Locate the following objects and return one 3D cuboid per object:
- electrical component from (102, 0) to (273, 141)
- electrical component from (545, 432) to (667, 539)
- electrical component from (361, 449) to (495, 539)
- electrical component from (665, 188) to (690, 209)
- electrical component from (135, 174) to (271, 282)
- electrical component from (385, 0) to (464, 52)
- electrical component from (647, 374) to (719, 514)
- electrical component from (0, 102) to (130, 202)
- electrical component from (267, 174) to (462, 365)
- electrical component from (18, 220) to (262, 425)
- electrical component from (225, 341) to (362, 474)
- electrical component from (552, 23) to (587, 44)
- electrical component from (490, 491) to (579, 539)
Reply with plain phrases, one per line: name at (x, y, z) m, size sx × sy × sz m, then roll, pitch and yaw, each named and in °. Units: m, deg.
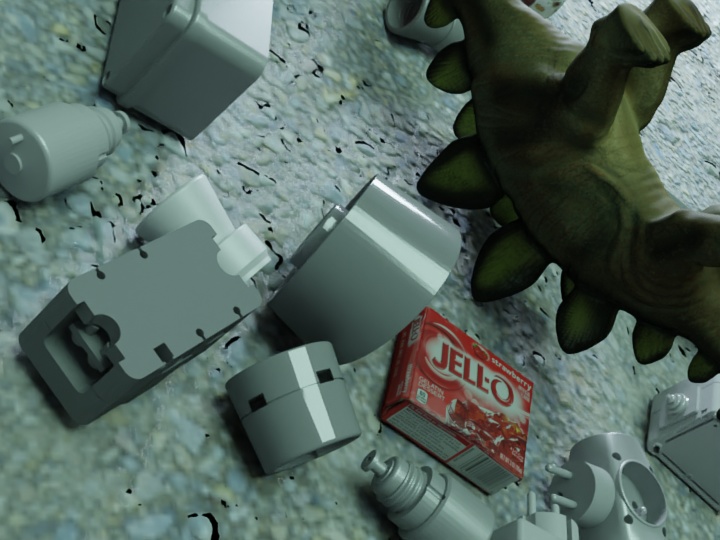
electrical component at (-0.093, -0.140, 0.594) m, size 0.057 × 0.078 × 0.113 m, roll 29°, pitch 44°, yaw -31°
electrical component at (0.140, 0.136, 0.639) m, size 0.079 × 0.044 × 0.077 m, roll 24°, pitch 46°, yaw -30°
electrical component at (0.033, 0.120, 0.547) m, size 0.078 × 0.040 × 0.040 m, roll 41°, pitch 39°, yaw -13°
electrical component at (0.250, -0.006, 0.845) m, size 0.121 × 0.063 × 0.078 m, roll 34°, pitch 42°, yaw -21°
electrical component at (-0.078, -0.013, 0.537) m, size 0.055 × 0.045 × 0.045 m, roll 49°, pitch 38°, yaw -4°
electrical component at (0.057, -0.186, 0.811) m, size 0.065 × 0.044 × 0.044 m, roll 20°, pitch 48°, yaw -40°
electrical component at (0.247, 0.111, 0.751) m, size 0.096 × 0.062 × 0.061 m, roll 41°, pitch 39°, yaw -13°
electrical component at (-0.140, -0.061, 0.515) m, size 0.040 × 0.040 × 0.078 m, roll 53°, pitch 38°, yaw 1°
electrical component at (0.000, 0.000, 0.562) m, size 0.064 × 0.099 × 0.099 m, roll 40°, pitch 39°, yaw -5°
electrical component at (-0.098, 0.024, 0.479) m, size 0.050 × 0.056 × 0.089 m, roll 54°, pitch 38°, yaw 2°
electrical component at (-0.031, 0.067, 0.515) m, size 0.055 × 0.055 × 0.047 m, roll -9°, pitch 71°, yaw -48°
electrical component at (0.155, -0.122, 0.841) m, size 0.079 × 0.063 × 0.121 m, roll 19°, pitch 49°, yaw -35°
electrical component at (0.100, 0.156, 0.581) m, size 0.083 × 0.047 × 0.075 m, roll 31°, pitch 42°, yaw -24°
